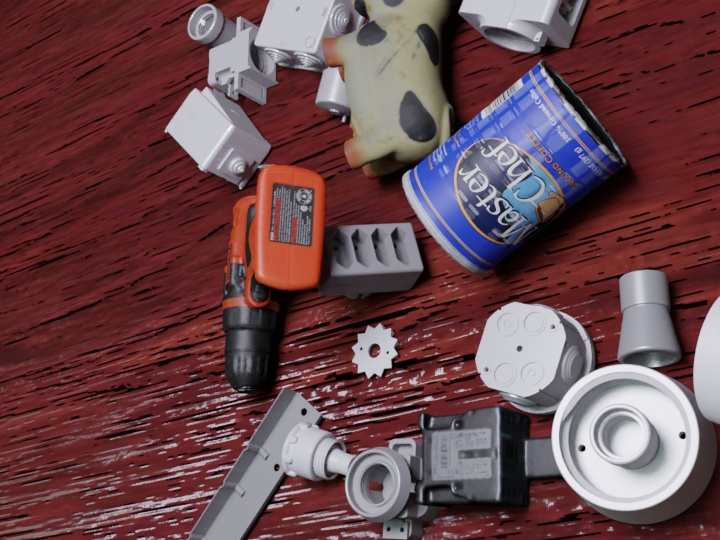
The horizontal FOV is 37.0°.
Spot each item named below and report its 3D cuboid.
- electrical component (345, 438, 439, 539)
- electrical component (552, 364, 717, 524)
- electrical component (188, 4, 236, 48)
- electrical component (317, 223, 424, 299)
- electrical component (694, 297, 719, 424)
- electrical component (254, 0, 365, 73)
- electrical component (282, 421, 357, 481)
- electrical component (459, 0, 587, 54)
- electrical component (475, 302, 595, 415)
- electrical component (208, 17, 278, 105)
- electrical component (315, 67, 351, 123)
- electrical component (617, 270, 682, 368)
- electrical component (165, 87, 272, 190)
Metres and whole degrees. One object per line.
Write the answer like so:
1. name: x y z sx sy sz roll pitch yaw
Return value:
1. electrical component: 0.025 0.170 0.845 0.058 0.057 0.078 -7 71 34
2. electrical component: 0.184 0.116 0.735 0.108 0.060 0.108 -8 70 24
3. electrical component: -0.149 -0.248 1.118 0.040 0.046 0.040 -12 68 33
4. electrical component: 0.000 0.000 0.916 0.075 0.083 0.047 119 142 -56
5. electrical component: 0.260 0.059 0.688 0.064 0.099 0.099 10 81 44
6. electrical component: -0.047 -0.242 1.040 0.100 0.048 0.099 17 85 38
7. electrical component: -0.031 0.156 0.900 0.062 0.048 0.048 12 82 32
8. electrical component: 0.135 -0.218 0.898 0.089 0.050 0.055 19 86 39
9. electrical component: 0.130 0.065 0.805 0.080 0.051 0.080 -14 65 31
10. electrical component: -0.119 -0.207 1.086 0.064 0.042 0.081 -12 67 34
11. electrical component: -0.015 -0.179 1.001 0.040 0.040 0.078 8 80 38
12. electrical component: 0.205 0.033 0.770 0.044 0.044 0.065 -14 62 32
13. electrical component: -0.134 -0.129 1.057 0.061 0.062 0.096 -53 52 10
